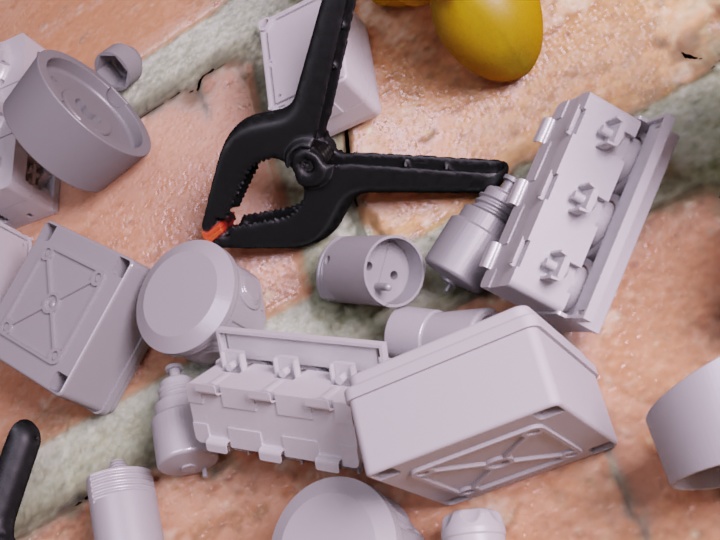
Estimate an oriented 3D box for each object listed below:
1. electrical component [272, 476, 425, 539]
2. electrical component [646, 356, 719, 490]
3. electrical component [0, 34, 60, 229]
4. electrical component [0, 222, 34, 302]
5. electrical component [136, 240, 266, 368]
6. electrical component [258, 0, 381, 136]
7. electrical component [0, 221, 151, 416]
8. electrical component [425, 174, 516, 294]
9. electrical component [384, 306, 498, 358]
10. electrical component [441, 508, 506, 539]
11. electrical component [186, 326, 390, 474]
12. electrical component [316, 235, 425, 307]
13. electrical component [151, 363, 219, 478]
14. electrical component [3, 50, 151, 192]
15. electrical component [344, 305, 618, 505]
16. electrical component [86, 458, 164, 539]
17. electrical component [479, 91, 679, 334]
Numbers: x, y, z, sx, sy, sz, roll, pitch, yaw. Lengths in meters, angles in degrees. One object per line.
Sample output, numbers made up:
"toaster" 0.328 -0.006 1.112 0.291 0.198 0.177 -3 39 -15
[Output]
"electrical component" -0.006 0.160 0.606 0.080 0.051 0.080 -13 63 26
"electrical component" 0.186 0.067 0.506 0.099 0.099 0.064 -19 66 23
"electrical component" -0.303 -0.113 0.899 0.089 0.062 0.150 -16 61 24
"electrical component" -0.301 0.002 0.846 0.061 0.062 0.096 -22 59 21
"electrical component" -0.106 0.024 0.727 0.080 0.051 0.080 -13 63 26
"electrical component" -0.027 -0.144 0.750 0.062 0.061 0.096 -21 59 22
"electrical component" -0.204 0.033 0.778 0.109 0.056 0.108 22 81 37
"electrical component" 0.072 -0.022 0.648 0.040 0.040 0.078 30 86 37
"electrical component" 0.048 0.041 0.635 0.065 0.044 0.044 6 72 38
"electrical component" 0.063 0.160 0.575 0.035 0.035 0.061 -16 63 24
"electrical component" -0.039 0.080 0.646 0.121 0.063 0.078 3 111 32
"electrical component" 0.000 0.000 0.673 0.081 0.043 0.043 2 67 59
"electrical component" -0.117 0.098 0.707 0.040 0.040 0.078 -26 58 19
"electrical component" -0.221 -0.108 0.823 0.060 0.108 0.108 -42 54 16
"electrical component" 0.066 0.076 0.566 0.109 0.109 0.056 -25 61 20
"electrical component" -0.152 0.161 0.697 0.043 0.043 0.081 -29 57 17
"electrical component" 0.120 -0.032 0.602 0.121 0.063 0.079 -66 14 -9
